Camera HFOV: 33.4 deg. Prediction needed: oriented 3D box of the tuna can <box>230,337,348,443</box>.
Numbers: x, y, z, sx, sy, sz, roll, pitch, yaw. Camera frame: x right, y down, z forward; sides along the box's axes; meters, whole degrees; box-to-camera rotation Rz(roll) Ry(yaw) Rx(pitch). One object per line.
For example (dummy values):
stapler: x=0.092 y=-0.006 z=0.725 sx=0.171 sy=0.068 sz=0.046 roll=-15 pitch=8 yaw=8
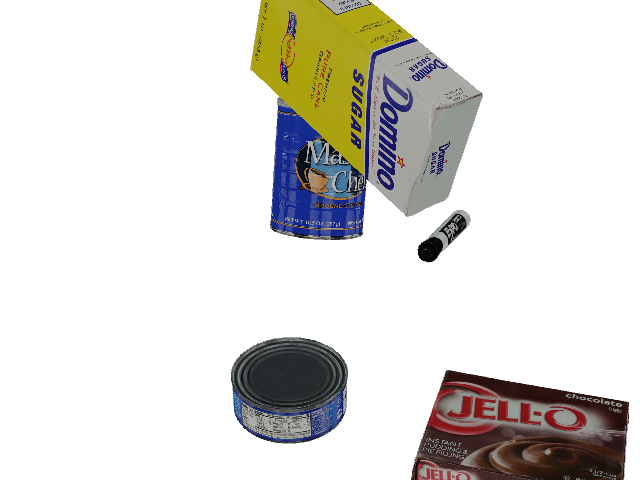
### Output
tuna can: x=-0.022 y=0.110 z=0.786 sx=0.086 sy=0.034 sz=0.086 roll=-1 pitch=31 yaw=0

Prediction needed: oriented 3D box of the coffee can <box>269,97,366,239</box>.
coffee can: x=0.000 y=-0.079 z=1.144 sx=0.103 sy=0.140 sz=0.103 roll=4 pitch=12 yaw=-1

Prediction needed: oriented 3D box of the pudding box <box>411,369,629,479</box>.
pudding box: x=0.116 y=0.120 z=0.611 sx=0.113 sy=0.039 sz=0.090 roll=10 pitch=29 yaw=13

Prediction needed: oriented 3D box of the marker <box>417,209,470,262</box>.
marker: x=0.112 y=-0.005 z=0.964 sx=0.020 sy=0.020 sz=0.121 roll=0 pitch=15 yaw=23

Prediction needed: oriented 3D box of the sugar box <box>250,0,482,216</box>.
sugar box: x=0.024 y=-0.107 z=0.714 sx=0.048 sy=0.093 sz=0.176 roll=-23 pitch=54 yaw=-30
